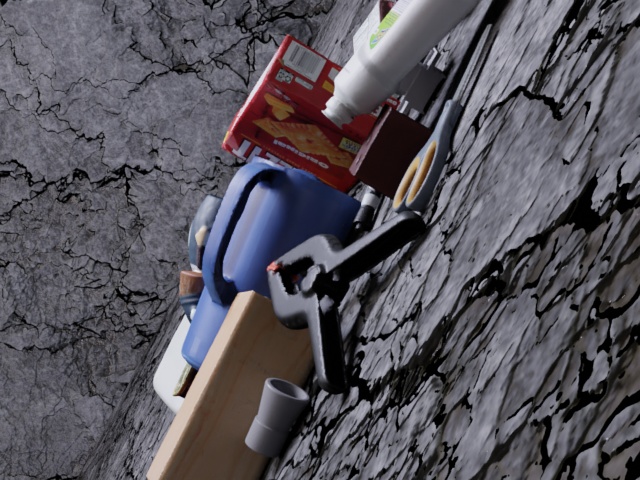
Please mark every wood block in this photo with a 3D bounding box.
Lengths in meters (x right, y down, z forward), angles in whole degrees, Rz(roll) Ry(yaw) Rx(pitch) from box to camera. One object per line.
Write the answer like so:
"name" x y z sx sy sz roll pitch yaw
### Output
"wood block" -0.081 0.162 1.046 0.206 0.090 0.091 -64 9 -10

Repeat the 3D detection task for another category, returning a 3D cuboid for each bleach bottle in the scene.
"bleach bottle" 0.095 -0.213 1.052 0.251 0.068 0.102 -48 12 8

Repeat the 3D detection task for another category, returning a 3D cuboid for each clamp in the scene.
"clamp" 0.012 0.034 0.952 0.164 0.036 0.210 -60 26 0

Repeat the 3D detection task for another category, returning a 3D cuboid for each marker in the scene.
"marker" 0.061 -0.058 1.115 0.020 0.020 0.121 -46 18 60

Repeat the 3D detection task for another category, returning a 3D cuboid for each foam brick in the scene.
"foam brick" 0.069 -0.086 1.043 0.078 0.051 0.053 -61 9 8

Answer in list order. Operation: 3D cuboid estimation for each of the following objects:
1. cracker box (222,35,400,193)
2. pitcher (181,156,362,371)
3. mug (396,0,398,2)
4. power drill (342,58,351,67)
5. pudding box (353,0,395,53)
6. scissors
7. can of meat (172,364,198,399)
"cracker box" -0.012 -0.133 1.277 0.072 0.164 0.214 -64 9 -24
"pitcher" -0.064 0.036 1.162 0.145 0.149 0.243 -161 96 -81
"mug" 0.143 -0.300 1.181 0.117 0.093 0.081 -27 11 -10
"power drill" 0.033 -0.189 1.527 0.188 0.057 0.184 171 122 -82
"pudding box" 0.077 -0.240 1.382 0.090 0.039 0.113 131 144 -57
"scissors" 0.110 -0.103 0.982 0.096 0.016 0.201 -47 18 59
"can of meat" -0.113 0.155 1.259 0.102 0.084 0.058 -66 10 -20
